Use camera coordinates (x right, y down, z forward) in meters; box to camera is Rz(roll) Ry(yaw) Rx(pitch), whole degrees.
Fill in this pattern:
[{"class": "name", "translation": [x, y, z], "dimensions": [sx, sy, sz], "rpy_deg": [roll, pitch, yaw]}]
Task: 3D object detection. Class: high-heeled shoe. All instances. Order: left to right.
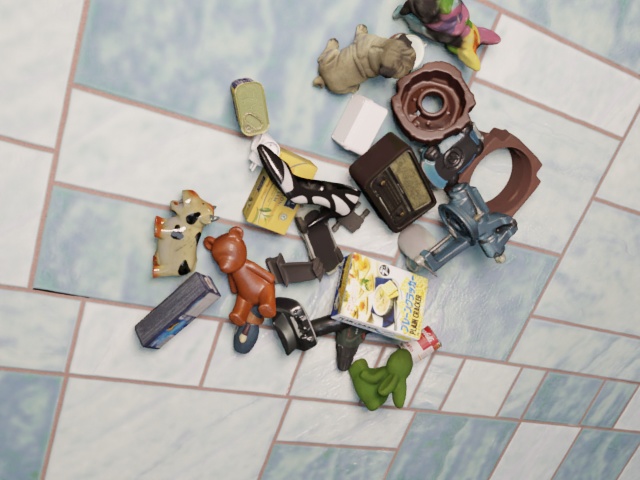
[{"class": "high-heeled shoe", "translation": [-0.015, -0.129, 1.101], "dimensions": [0.145, 0.086, 0.248], "rpy_deg": [-38, 126, -5]}]

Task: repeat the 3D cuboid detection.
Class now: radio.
[{"class": "radio", "translation": [0.166, -0.120, 1.201], "dimensions": [0.131, 0.073, 0.229], "rpy_deg": [-39, 139, 2]}]

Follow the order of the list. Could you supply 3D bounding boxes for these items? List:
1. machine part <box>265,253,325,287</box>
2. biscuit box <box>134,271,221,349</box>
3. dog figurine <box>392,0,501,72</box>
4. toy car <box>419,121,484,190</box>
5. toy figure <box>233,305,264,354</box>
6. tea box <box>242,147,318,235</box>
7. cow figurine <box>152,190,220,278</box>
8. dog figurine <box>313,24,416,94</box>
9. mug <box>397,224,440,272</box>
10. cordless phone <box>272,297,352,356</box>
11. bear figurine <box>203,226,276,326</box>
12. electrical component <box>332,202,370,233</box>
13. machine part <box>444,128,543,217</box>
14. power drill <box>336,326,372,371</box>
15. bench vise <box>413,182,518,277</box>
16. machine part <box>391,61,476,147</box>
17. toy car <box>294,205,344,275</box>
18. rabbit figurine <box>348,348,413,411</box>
[{"class": "machine part", "translation": [-0.058, 0.069, 1.244], "dimensions": [0.139, 0.039, 0.084], "rpy_deg": [-2, 114, 23]}, {"class": "biscuit box", "translation": [-0.319, 0.159, 1.195], "dimensions": [0.202, 0.063, 0.059], "rpy_deg": [-40, 152, 8]}, {"class": "dog figurine", "translation": [0.270, -0.438, 1.080], "dimensions": [0.219, 0.192, 0.108], "rpy_deg": [32, 95, -12]}, {"class": "toy car", "translation": [0.287, -0.204, 1.226], "dimensions": [0.161, 0.103, 0.109], "rpy_deg": [-47, 122, 2]}, {"class": "toy figure", "translation": [-0.164, 0.199, 1.283], "dimensions": [0.058, 0.064, 0.154], "rpy_deg": [17, 108, -18]}, {"class": "tea box", "translation": [-0.089, -0.108, 1.167], "dimensions": [0.098, 0.068, 0.169], "rpy_deg": [19, 105, -25]}, {"class": "cow figurine", "translation": [-0.286, -0.013, 1.135], "dimensions": [0.127, 0.086, 0.194], "rpy_deg": [4, 115, -21]}, {"class": "dog figurine", "translation": [0.082, -0.337, 1.050], "dimensions": [0.172, 0.191, 0.121], "rpy_deg": [-44, 119, 6]}, {"class": "mug", "translation": [0.243, 0.028, 1.315], "dimensions": [0.081, 0.107, 0.109], "rpy_deg": [12, 107, -21]}, {"class": "cordless phone", "translation": [-0.017, 0.188, 1.295], "dimensions": [0.184, 0.089, 0.146], "rpy_deg": [-18, 118, 2]}, {"class": "bear figurine", "translation": [-0.178, 0.076, 1.189], "dimensions": [0.120, 0.132, 0.195], "rpy_deg": [-16, 128, 20]}, {"class": "electrical component", "translation": [0.072, -0.048, 1.273], "dimensions": [0.063, 0.021, 0.094], "rpy_deg": [39, 97, -29]}, {"class": "machine part", "translation": [0.417, -0.153, 1.303], "dimensions": [0.201, 0.087, 0.201], "rpy_deg": [33, 101, -29]}, {"class": "power drill", "translation": [0.141, 0.228, 1.395], "dimensions": [0.207, 0.086, 0.231], "rpy_deg": [-5, 112, -8]}, {"class": "bench vise", "translation": [0.323, -0.002, 1.230], "dimensions": [0.240, 0.129, 0.223], "rpy_deg": [-38, 119, -6]}, {"class": "machine part", "translation": [0.240, -0.289, 1.152], "dimensions": [0.179, 0.056, 0.179], "rpy_deg": [-1, 81, 5]}, {"class": "toy car", "translation": [-0.003, -0.004, 1.250], "dimensions": [0.073, 0.056, 0.201], "rpy_deg": [-27, 120, -11]}, {"class": "rabbit figurine", "translation": [0.170, 0.354, 1.400], "dimensions": [0.121, 0.159, 0.170], "rpy_deg": [36, 114, -20]}]
